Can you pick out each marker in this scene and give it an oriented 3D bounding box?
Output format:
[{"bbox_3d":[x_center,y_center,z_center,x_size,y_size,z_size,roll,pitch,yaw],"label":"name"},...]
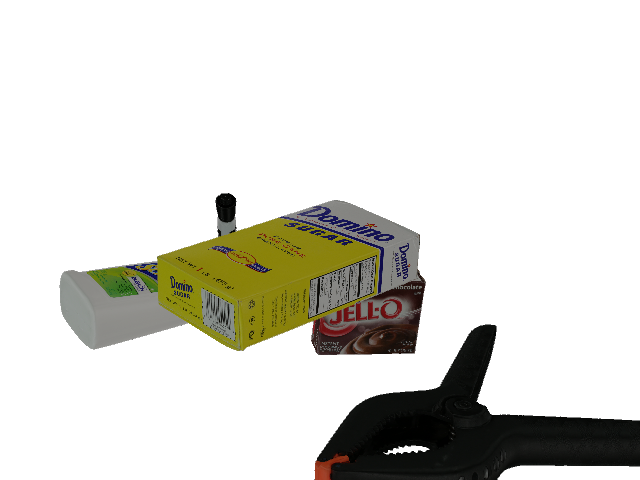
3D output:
[{"bbox_3d":[-0.088,-0.002,1.013,0.020,0.020,0.121,0,-38,-3],"label":"marker"}]

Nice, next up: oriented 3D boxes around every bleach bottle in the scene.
[{"bbox_3d":[-0.167,0.056,1.245,0.250,0.068,0.103,-13,33,-32],"label":"bleach bottle"}]

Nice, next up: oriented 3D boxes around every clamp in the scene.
[{"bbox_3d":[0.080,0.106,0.627,0.209,0.036,0.165,-10,24,-27],"label":"clamp"}]

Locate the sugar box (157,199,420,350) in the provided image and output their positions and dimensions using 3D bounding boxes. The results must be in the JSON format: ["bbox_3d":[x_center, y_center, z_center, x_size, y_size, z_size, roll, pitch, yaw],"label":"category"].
[{"bbox_3d":[-0.020,0.019,0.773,0.175,0.048,0.093,-22,34,-38],"label":"sugar box"}]

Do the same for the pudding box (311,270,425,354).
[{"bbox_3d":[0.051,0.076,1.148,0.113,0.090,0.039,0,27,-13],"label":"pudding box"}]
